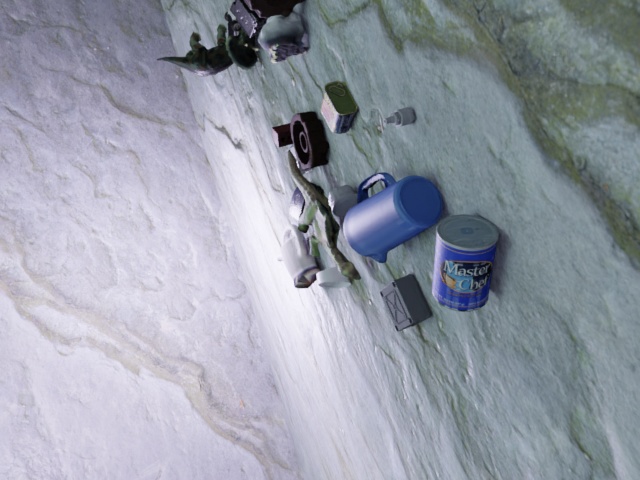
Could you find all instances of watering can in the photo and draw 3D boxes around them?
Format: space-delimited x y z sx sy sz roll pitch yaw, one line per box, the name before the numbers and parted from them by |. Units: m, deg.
watering can | -0.087 0.078 1.887 0.227 0.104 0.341 65 159 19

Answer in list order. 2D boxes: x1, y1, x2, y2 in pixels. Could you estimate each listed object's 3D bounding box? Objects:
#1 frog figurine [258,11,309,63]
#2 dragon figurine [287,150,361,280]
frog figurine | -0.109 -0.581 1.405 0.136 0.122 0.161 -23 72 38
dragon figurine | 0.004 -0.071 1.413 0.409 0.123 0.242 64 169 -4
